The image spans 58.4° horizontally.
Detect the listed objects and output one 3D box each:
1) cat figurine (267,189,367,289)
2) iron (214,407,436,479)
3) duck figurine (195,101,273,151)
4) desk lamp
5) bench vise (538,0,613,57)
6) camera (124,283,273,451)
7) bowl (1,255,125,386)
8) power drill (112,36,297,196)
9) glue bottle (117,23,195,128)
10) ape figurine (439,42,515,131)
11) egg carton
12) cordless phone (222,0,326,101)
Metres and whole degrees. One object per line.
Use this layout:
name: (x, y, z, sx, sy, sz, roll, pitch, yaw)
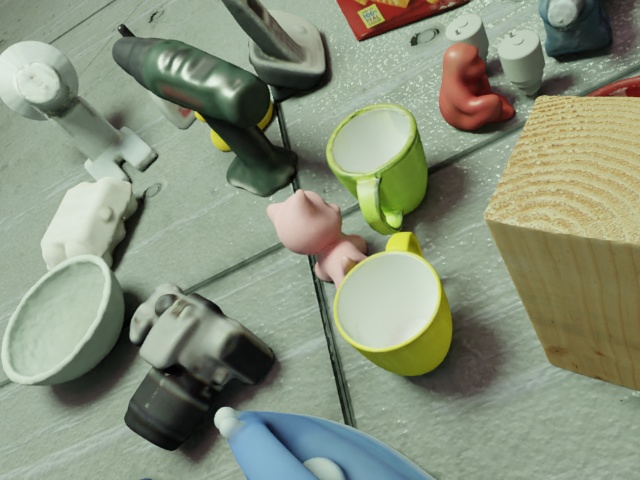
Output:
cat figurine: (0.005, 0.002, 0.551, 0.067, 0.118, 0.127, -41, 45, -1)
iron: (-0.007, 0.179, 0.410, 0.257, 0.142, 0.119, 25, 73, 42)
duck figurine: (-0.124, -0.185, 0.796, 0.104, 0.086, 0.077, -35, 46, 5)
desk lamp: (-0.385, -0.200, 0.884, 0.118, 0.214, 0.202, -48, 46, -7)
bench vise: (0.250, -0.309, 0.557, 0.121, 0.220, 0.207, -19, 49, 20)
camera: (-0.145, 0.123, 0.568, 0.142, 0.101, 0.137, 18, 69, 40)
bowl: (-0.295, 0.106, 0.695, 0.167, 0.075, 0.167, -17, 50, 21)
power drill: (-0.126, -0.149, 0.685, 0.228, 0.209, 0.076, 21, 71, 41)
glue bottle: (-0.241, -0.251, 0.859, 0.037, 0.174, 0.078, 15, 66, 39)
ape figurine: (0.155, -0.165, 0.599, 0.076, 0.092, 0.078, -7, 54, 28)
egg carton: (-0.323, -0.020, 0.810, 0.107, 0.070, 0.150, -7, 54, 28)
cordless phone: (-0.071, -0.299, 0.778, 0.094, 0.186, 0.147, -24, 48, 16)
